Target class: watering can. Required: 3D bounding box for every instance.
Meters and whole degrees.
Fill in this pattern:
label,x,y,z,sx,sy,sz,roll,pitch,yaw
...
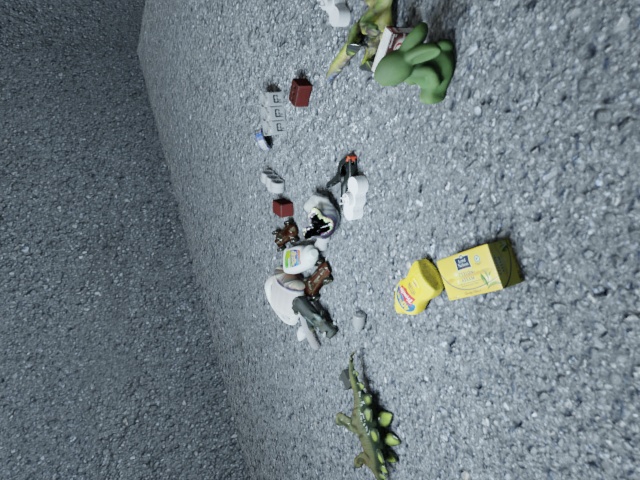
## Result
label,x,y,z,sx,sy,sz,roll,pitch,yaw
watering can,-0.098,0.235,1.938,0.352,0.105,0.219,39,130,37

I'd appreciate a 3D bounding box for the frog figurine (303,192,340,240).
label,x,y,z,sx,sy,sz,roll,pitch,yaw
frog figurine,0.005,-0.084,1.660,0.163,0.122,0.134,-79,-14,-59

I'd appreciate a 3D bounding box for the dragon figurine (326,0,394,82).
label,x,y,z,sx,sy,sz,roll,pitch,yaw
dragon figurine,0.116,-0.565,1.287,0.409,0.122,0.244,-6,78,60
